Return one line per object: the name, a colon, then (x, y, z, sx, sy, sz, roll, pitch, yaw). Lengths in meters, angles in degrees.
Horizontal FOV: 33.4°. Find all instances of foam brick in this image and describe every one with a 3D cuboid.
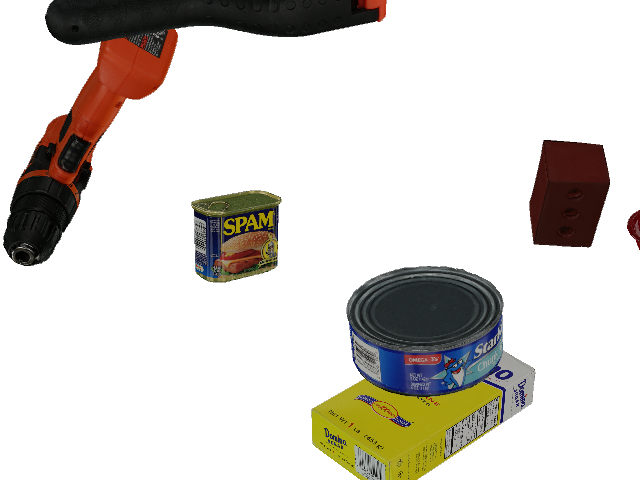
foam brick: (0.213, -0.040, 0.920, 0.053, 0.051, 0.078, 3, -44, 2)

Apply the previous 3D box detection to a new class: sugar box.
sugar box: (0.088, 0.137, 0.889, 0.175, 0.048, 0.093, -28, 40, -33)

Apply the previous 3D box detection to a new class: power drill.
power drill: (-0.189, -0.087, 0.856, 0.057, 0.188, 0.184, 29, 33, -21)

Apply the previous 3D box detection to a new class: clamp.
clamp: (-0.054, -0.127, 0.551, 0.171, 0.039, 0.120, 6, 41, 12)

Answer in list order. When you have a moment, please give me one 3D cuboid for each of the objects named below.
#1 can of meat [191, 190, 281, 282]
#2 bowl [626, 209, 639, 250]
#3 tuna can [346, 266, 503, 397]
can of meat: (-0.095, -0.005, 1.208, 0.101, 0.084, 0.058, -13, 23, -37)
bowl: (0.407, 0.010, 1.132, 0.162, 0.055, 0.162, -3, 23, 1)
tuna can: (0.058, 0.049, 0.592, 0.086, 0.034, 0.086, -5, 28, 3)
